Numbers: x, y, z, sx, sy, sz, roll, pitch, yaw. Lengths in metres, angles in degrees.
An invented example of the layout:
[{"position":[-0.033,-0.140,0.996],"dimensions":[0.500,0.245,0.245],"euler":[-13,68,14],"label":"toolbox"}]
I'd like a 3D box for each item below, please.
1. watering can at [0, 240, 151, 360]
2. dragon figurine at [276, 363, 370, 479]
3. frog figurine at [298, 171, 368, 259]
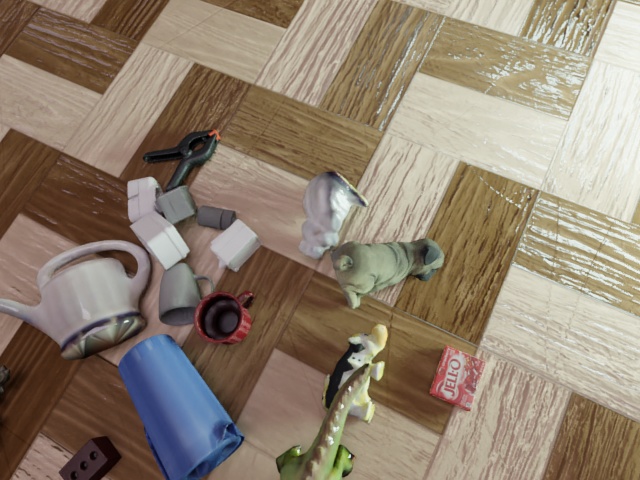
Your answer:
[{"position":[-0.485,0.129,0.985],"dimensions":[0.350,0.102,0.228],"euler":[-24,66,-19],"label":"watering can"},{"position":[-0.039,0.382,0.750],"dimensions":[0.122,0.243,0.409],"euler":[24,95,12],"label":"dragon figurine"},{"position":[0.003,-0.050,0.997],"dimensions":[0.159,0.121,0.140],"euler":[-44,37,1],"label":"frog figurine"}]
